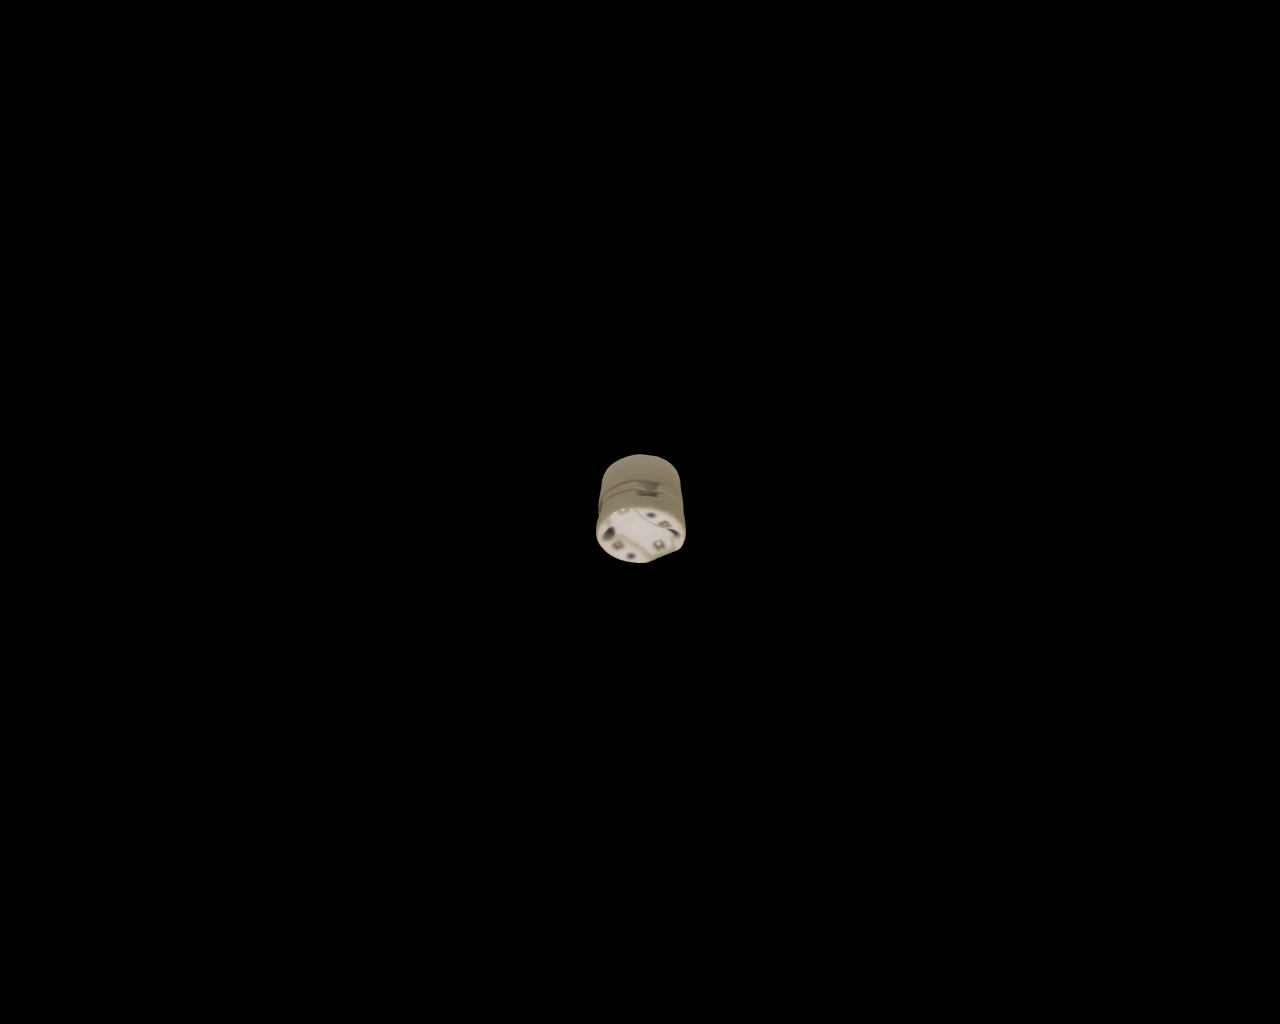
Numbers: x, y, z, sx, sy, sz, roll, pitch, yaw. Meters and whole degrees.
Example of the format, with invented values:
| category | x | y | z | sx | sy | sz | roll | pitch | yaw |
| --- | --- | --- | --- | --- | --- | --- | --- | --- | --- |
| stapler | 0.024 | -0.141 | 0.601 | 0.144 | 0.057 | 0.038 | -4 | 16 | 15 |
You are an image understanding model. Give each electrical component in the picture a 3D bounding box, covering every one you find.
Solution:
| category | x | y | z | sx | sy | sz | roll | pitch | yaw |
| --- | --- | --- | --- | --- | --- | --- | --- | --- | --- |
| electrical component | 0.001 | -0.003 | 0.650 | 0.055 | 0.047 | 0.055 | 0 | -42 | 0 |
